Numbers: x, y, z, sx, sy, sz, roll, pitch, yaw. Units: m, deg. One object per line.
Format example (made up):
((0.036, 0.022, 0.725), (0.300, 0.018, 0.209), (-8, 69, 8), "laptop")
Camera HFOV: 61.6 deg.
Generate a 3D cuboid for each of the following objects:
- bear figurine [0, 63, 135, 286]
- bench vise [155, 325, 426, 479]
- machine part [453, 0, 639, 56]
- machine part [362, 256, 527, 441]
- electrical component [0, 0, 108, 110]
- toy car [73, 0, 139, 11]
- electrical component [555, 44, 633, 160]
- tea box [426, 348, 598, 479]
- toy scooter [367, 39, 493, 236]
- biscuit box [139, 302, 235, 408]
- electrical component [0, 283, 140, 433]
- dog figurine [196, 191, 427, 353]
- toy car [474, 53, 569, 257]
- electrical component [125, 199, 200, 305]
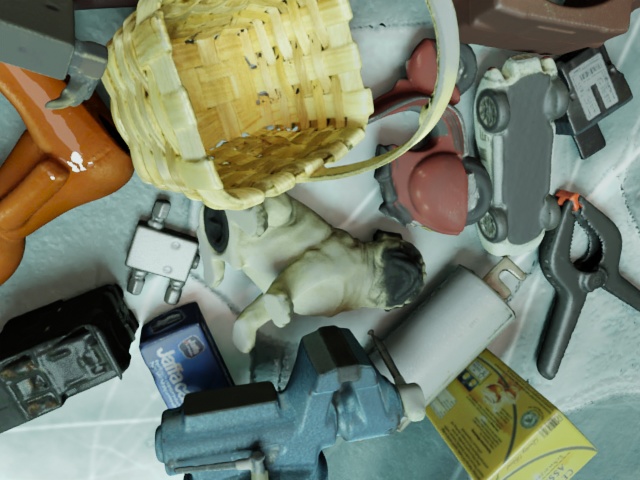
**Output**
((-0.247, -0.044, 0.413), (0.196, 0.120, 0.131), (-32, 105, 2), "bear figurine")
((-0.018, 0.195, 0.461), (0.224, 0.129, 0.240), (-11, 112, -24), "bench vise")
((0.179, -0.265, 0.445), (0.201, 0.087, 0.201), (0, 95, -20), "machine part")
((0.113, 0.110, 0.551), (0.243, 0.079, 0.079), (-46, 109, 3), "machine part")
((-0.184, -0.121, 0.324), (0.102, 0.078, 0.045), (6, 134, -39), "electrical component")
((-0.149, -0.201, 0.395), (0.202, 0.053, 0.089), (-17, 149, -24), "toy car")
((0.263, -0.135, 0.537), (0.075, 0.048, 0.119), (-29, 107, -3), "electrical component")
((0.169, 0.173, 0.530), (0.098, 0.170, 0.068), (-45, 109, 3), "tea box")
((0.082, -0.086, 0.495), (0.135, 0.075, 0.183), (-12, 103, -10), "toy scooter")
((-0.107, 0.164, 0.523), (0.059, 0.063, 0.202), (-23, 108, -8), "biscuit box")
((-0.229, 0.096, 0.451), (0.134, 0.115, 0.058), (-22, 106, -8), "electrical component")
((-0.002, 0.001, 0.503), (0.190, 0.121, 0.172), (-15, 84, -37), "dog figurine")
((0.190, -0.076, 0.521), (0.073, 0.056, 0.201), (-14, 117, -9), "toy car")
((-0.143, 0.012, 0.497), (0.063, 0.021, 0.094), (17, 99, -16), "electrical component")
